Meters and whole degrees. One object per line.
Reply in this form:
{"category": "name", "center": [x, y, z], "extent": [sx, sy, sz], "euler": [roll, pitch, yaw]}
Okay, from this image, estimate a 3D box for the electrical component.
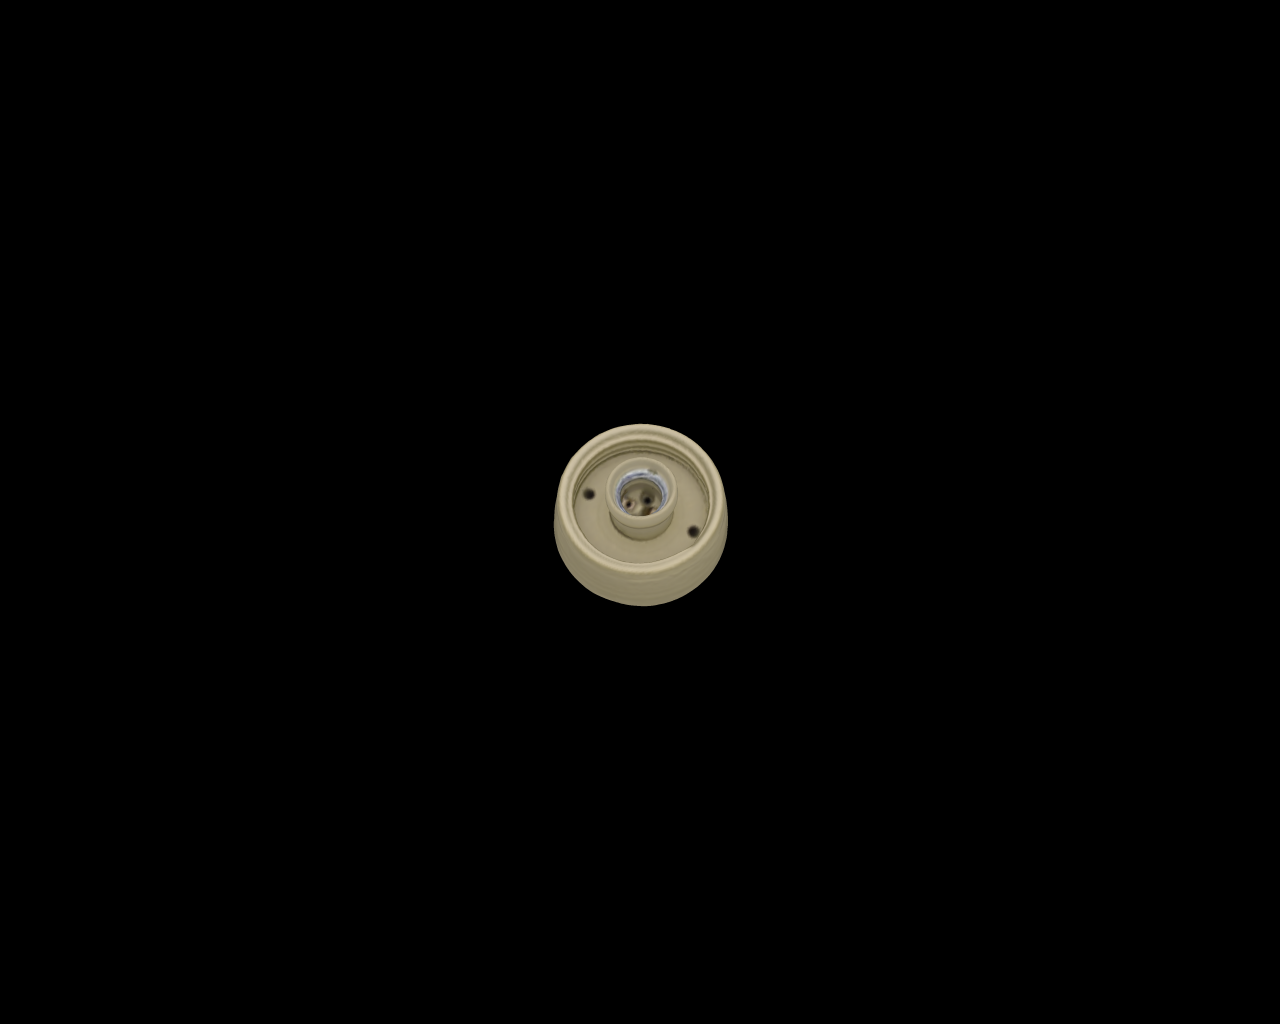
{"category": "electrical component", "center": [0.001, -0.003, 0.650], "extent": [0.108, 0.108, 0.060], "euler": [0, -24, 0]}
